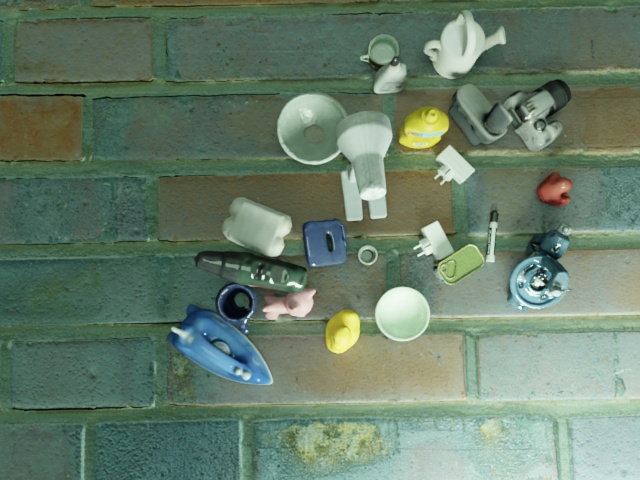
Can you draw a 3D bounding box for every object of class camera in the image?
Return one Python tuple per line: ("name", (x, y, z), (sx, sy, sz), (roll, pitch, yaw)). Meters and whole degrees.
("camera", (0.515, -0.298, 1.313), (0.137, 0.101, 0.143), (-33, 86, -2))

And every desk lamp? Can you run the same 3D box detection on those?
("desk lamp", (0.102, -0.156, 1.249), (0.118, 0.213, 0.203), (-7, 86, 0))

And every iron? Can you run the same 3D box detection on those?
("iron", (-0.216, 0.251, 1.260), (0.258, 0.141, 0.119), (33, 87, 3))

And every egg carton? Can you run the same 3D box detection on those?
("egg carton", (-0.145, -0.029, 1.314), (0.150, 0.069, 0.107), (21, 87, 2))

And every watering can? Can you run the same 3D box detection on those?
("watering can", (0.323, -0.445, 1.277), (0.173, 0.194, 0.101), (-28, 86, -1))

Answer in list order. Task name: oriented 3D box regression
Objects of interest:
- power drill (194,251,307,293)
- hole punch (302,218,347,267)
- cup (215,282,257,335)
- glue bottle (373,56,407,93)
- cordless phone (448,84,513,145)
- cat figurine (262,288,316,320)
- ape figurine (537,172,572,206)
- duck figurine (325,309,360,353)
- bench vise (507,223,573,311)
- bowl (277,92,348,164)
("power drill", (-0.140, 0.067, 1.238), (0.229, 0.208, 0.076), (10, 86, 1))
("hole punch", (0.012, 0.005, 1.300), (0.101, 0.091, 0.109), (-9, 86, 0))
("cup", (-0.178, 0.153, 1.290), (0.091, 0.095, 0.118), (-19, 86, -1))
("glue bottle", (0.162, -0.375, 1.284), (0.078, 0.173, 0.037), (-3, 86, 1))
("cordless phone", (0.367, -0.295, 1.272), (0.094, 0.185, 0.147), (-40, 86, -2))
("cat figurine", (-0.068, 0.143, 1.278), (0.128, 0.117, 0.067), (-10, 86, 0))
("ape figurine", (0.543, -0.119, 1.305), (0.076, 0.092, 0.078), (-3, 86, 0))
("duck figurine", (0.051, 0.208, 1.289), (0.077, 0.086, 0.104), (26, 87, 2))
("bench vise", (0.481, 0.055, 1.230), (0.121, 0.219, 0.207), (10, 86, 1))
("bowl", (-0.015, -0.251, 1.326), (0.167, 0.074, 0.167), (0, 86, 0))
